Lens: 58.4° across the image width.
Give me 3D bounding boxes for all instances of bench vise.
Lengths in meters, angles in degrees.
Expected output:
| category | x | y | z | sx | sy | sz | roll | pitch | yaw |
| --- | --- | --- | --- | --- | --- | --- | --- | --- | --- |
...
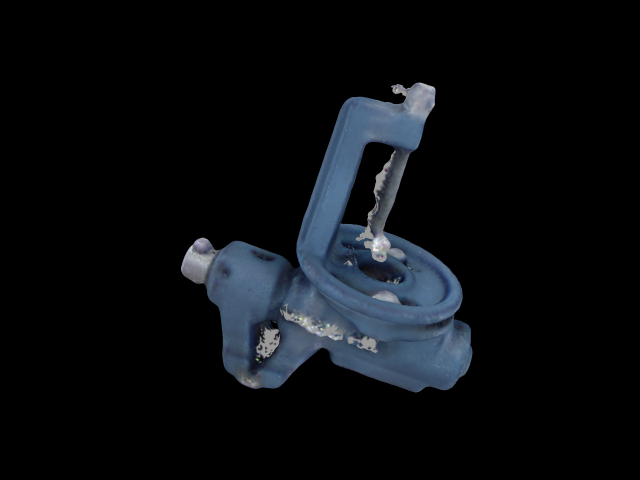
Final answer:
| category | x | y | z | sx | sy | sz | roll | pitch | yaw |
| --- | --- | --- | --- | --- | --- | --- | --- | --- | --- |
| bench vise | 0.005 | 0.006 | 0.389 | 0.207 | 0.220 | 0.121 | -3 | 23 | -7 |
